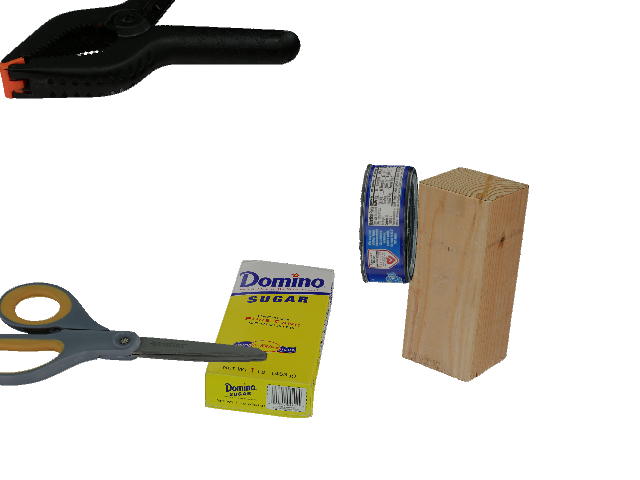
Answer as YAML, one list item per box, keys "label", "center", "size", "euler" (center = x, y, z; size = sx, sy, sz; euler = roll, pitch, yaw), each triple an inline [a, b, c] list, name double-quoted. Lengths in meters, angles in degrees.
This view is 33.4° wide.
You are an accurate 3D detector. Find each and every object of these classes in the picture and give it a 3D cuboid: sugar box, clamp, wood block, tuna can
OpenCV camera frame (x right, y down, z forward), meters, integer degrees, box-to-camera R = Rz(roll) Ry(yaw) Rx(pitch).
- label: "sugar box"
  center: [-0.042, 0.083, 0.964]
  size: [0.093, 0.048, 0.176]
  euler: [6, 35, 3]
- label: "clamp"
  center: [-0.131, -0.146, 0.789]
  size: [0.209, 0.036, 0.165]
  euler: [-31, 51, -31]
- label: "wood block"
  center: [0.158, 0.036, 1.169]
  size: [0.090, 0.206, 0.090]
  euler: [19, 24, 35]
- label: "tuna can"
  center: [0.050, -0.012, 0.765]
  size: [0.034, 0.086, 0.086]
  euler: [2, 0, 10]

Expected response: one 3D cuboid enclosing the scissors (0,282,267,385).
- label: "scissors"
  center: [-0.141, 0.059, 0.732]
  size: [0.201, 0.016, 0.096]
  euler: [-7, 43, -5]
